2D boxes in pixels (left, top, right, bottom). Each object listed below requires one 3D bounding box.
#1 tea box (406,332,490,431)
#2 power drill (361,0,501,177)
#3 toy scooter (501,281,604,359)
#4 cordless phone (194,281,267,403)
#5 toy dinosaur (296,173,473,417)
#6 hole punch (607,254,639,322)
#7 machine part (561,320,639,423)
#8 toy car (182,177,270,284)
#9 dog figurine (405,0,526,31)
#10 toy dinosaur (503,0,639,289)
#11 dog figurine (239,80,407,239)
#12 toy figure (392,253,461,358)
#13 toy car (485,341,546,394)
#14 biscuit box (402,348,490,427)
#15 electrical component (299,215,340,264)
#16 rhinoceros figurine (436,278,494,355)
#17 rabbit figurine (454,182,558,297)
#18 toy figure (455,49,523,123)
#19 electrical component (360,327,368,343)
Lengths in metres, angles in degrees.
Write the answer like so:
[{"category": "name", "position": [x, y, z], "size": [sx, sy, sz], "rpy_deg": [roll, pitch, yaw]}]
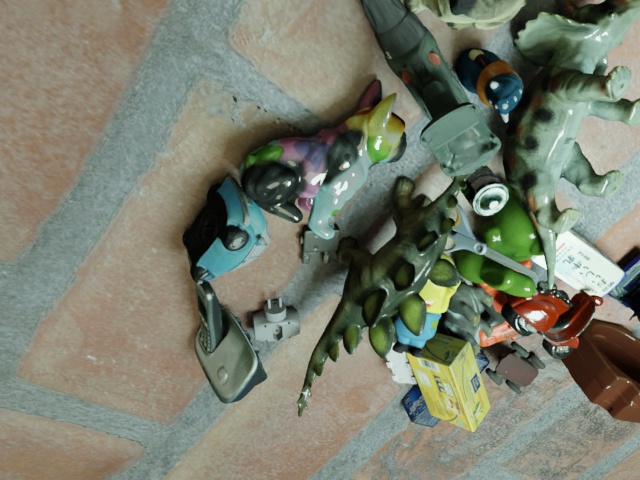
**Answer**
[{"category": "tea box", "position": [0.232, 0.251, 0.963], "size": [0.068, 0.098, 0.169], "rpy_deg": [-43, 124, -30]}, {"category": "power drill", "position": [0.133, -0.189, 0.665], "size": [0.086, 0.207, 0.231], "rpy_deg": [-35, 135, 17]}, {"category": "toy scooter", "position": [0.413, 0.125, 0.936], "size": [0.183, 0.075, 0.135], "rpy_deg": [34, 111, -24]}, {"category": "cordless phone", "position": [-0.148, 0.151, 0.840], "size": [0.089, 0.147, 0.184], "rpy_deg": [-22, 140, -22]}, {"category": "toy dinosaur", "position": [0.091, 0.068, 0.824], "size": [0.105, 0.199, 0.471], "rpy_deg": [26, 111, -23]}, {"category": "hole punch", "position": [0.623, 0.087, 1.040], "size": [0.142, 0.092, 0.115], "rpy_deg": [-55, 155, 17]}, {"category": "machine part", "position": [0.592, 0.258, 1.063], "size": [0.201, 0.202, 0.087], "rpy_deg": [13, 121, -21]}, {"category": "toy car", "position": [-0.127, -0.004, 0.785], "size": [0.103, 0.109, 0.161], "rpy_deg": [11, 129, -39]}, {"category": "dog figurine", "position": [0.206, -0.288, 0.625], "size": [0.172, 0.191, 0.121], "rpy_deg": [-5, 123, -12]}, {"category": "toy dinosaur", "position": [0.321, -0.145, 0.745], "size": [0.131, 0.192, 0.404], "rpy_deg": [-1, 120, -28]}, {"category": "dog figurine", "position": [0.014, -0.127, 0.738], "size": [0.191, 0.109, 0.219], "rpy_deg": [26, 109, -24]}, {"category": "toy figure", "position": [0.170, 0.103, 0.910], "size": [0.082, 0.089, 0.180], "rpy_deg": [12, 101, -11]}, {"category": "toy car", "position": [0.391, 0.255, 1.079], "size": [0.089, 0.053, 0.202], "rpy_deg": [-48, 139, 10]}, {"category": "biscuit box", "position": [0.250, 0.289, 1.087], "size": [0.063, 0.059, 0.202], "rpy_deg": [21, 115, -26]}, {"category": "electrical component", "position": [-0.002, -0.003, 0.861], "size": [0.063, 0.021, 0.093], "rpy_deg": [-1, 123, -12]}, {"category": "rhinoceros figurine", "position": [0.247, 0.153, 0.967], "size": [0.073, 0.112, 0.190], "rpy_deg": [-45, 144, -34]}, {"category": "rabbit figurine", "position": [0.304, 0.020, 0.888], "size": [0.121, 0.159, 0.170], "rpy_deg": [16, 133, -33]}, {"category": "toy figure", "position": [0.223, -0.209, 0.702], "size": [0.064, 0.155, 0.057], "rpy_deg": [27, 116, -26]}, {"category": "electrical component", "position": [0.082, 0.140, 0.950], "size": [0.045, 0.078, 0.102], "rpy_deg": [38, 102, -5]}]
